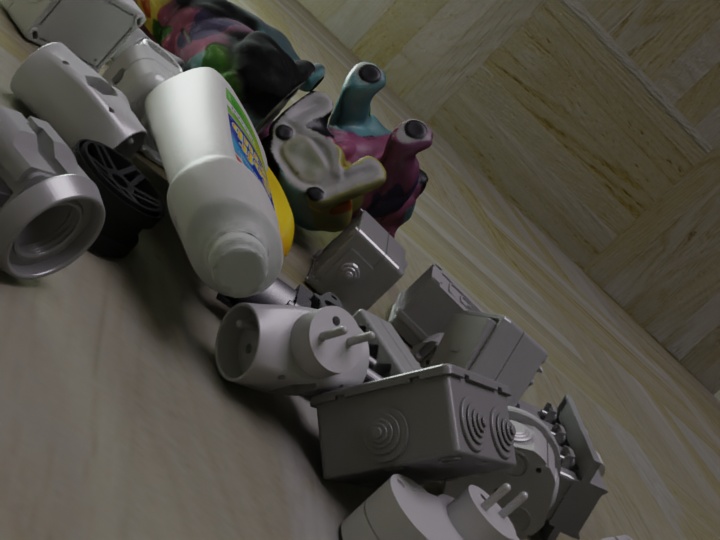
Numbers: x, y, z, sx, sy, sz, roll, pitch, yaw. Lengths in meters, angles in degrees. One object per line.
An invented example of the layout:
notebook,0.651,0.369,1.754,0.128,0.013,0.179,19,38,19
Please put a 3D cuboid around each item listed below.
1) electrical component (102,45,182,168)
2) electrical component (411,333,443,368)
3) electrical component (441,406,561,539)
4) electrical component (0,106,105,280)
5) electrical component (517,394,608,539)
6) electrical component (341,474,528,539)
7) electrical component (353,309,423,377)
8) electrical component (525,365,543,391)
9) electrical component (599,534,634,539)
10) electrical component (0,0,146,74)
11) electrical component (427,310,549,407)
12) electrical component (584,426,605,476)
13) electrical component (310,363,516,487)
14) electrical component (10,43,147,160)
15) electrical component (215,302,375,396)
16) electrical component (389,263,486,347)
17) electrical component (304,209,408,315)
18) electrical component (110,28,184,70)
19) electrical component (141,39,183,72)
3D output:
electrical component,-0.142,-0.114,0.797,0.095,0.054,0.059,34,17,-42
electrical component,0.063,0.074,0.897,0.040,0.040,0.046,48,19,13
electrical component,0.091,0.133,0.704,0.080,0.080,0.051,44,18,-5
electrical component,-0.154,-0.033,0.491,0.057,0.058,0.078,47,12,20
electrical component,0.142,0.149,0.837,0.063,0.078,0.121,25,15,-6
electrical component,0.059,0.142,0.580,0.138,0.074,0.052,33,18,-45
electrical component,0.020,0.074,0.734,0.077,0.047,0.065,29,21,-51
electrical component,0.119,0.100,0.918,0.040,0.078,0.040,55,14,-21
electrical component,0.165,0.217,0.718,0.053,0.059,0.095,51,14,25
electrical component,-0.215,-0.198,0.813,0.061,0.062,0.096,51,14,26
electrical component,0.088,0.083,0.837,0.061,0.096,0.062,40,-16,-23
electrical component,0.176,0.162,0.940,0.078,0.058,0.057,42,16,-17
electrical component,0.032,0.092,0.605,0.100,0.100,0.048,26,53,-57
electrical component,-0.171,-0.100,0.683,0.077,0.043,0.079,46,12,3
electrical component,-0.026,0.042,0.589,0.077,0.079,0.043,14,68,-38
electrical component,0.084,0.057,0.976,0.113,0.057,0.078,44,12,-4
electrical component,0.000,0.000,0.873,0.061,0.062,0.096,44,12,-8
electrical component,-0.185,-0.178,0.897,0.065,0.044,0.044,41,12,4
electrical component,-0.169,-0.152,0.847,0.040,0.046,0.040,43,13,-12
